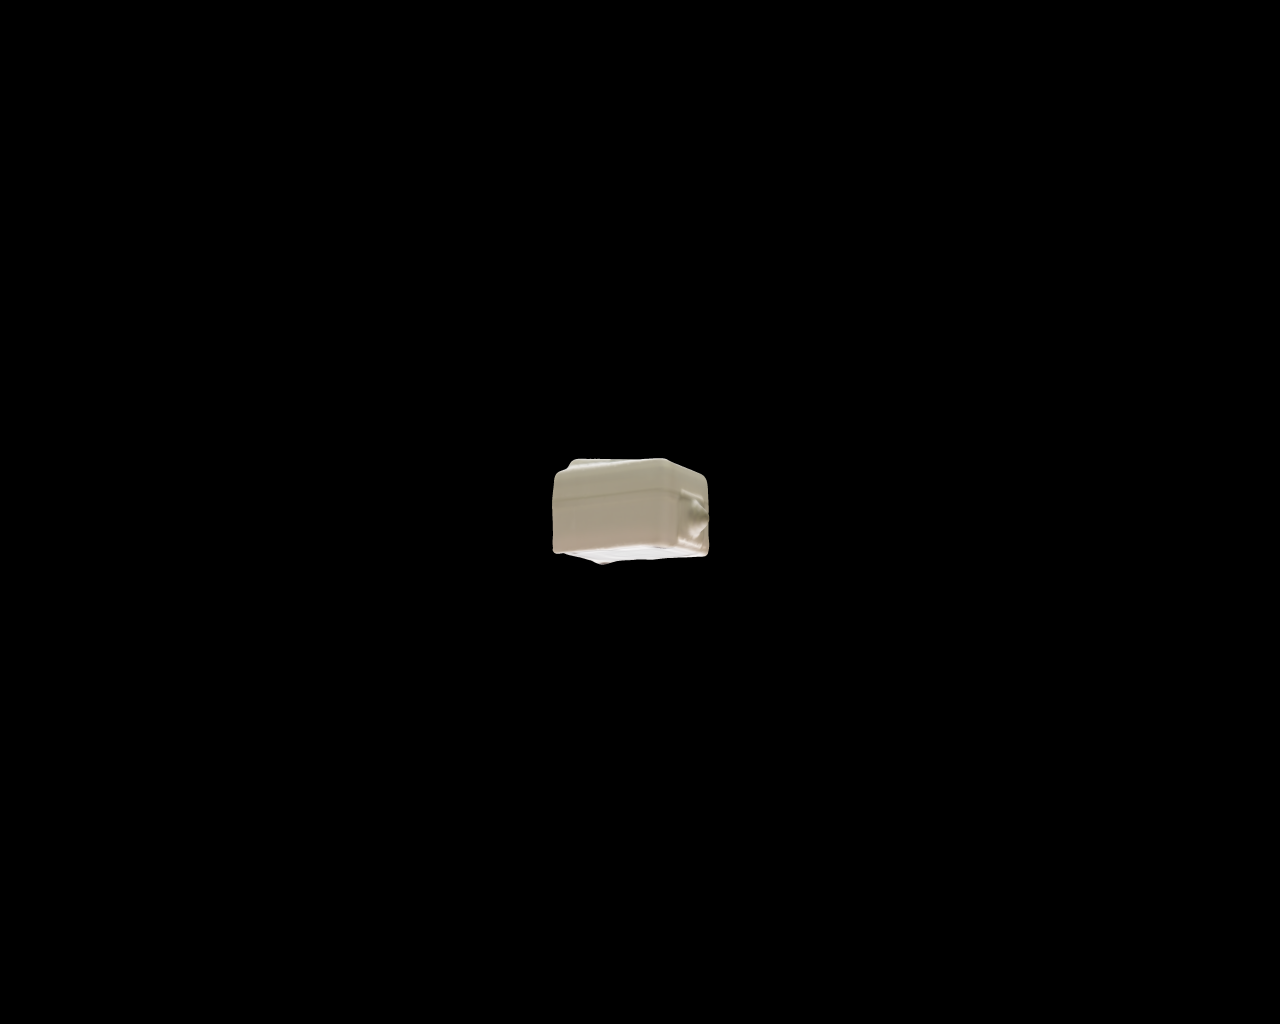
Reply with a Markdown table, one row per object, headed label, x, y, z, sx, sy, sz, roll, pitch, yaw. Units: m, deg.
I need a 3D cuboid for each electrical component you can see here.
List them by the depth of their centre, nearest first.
| label | x | y | z | sx | sy | sz | roll | pitch | yaw |
| --- | --- | --- | --- | --- | --- | --- | --- | --- | --- |
| electrical component | 0.001 | -0.003 | 0.650 | 0.096 | 0.061 | 0.062 | -5 | -11 | 28 |
